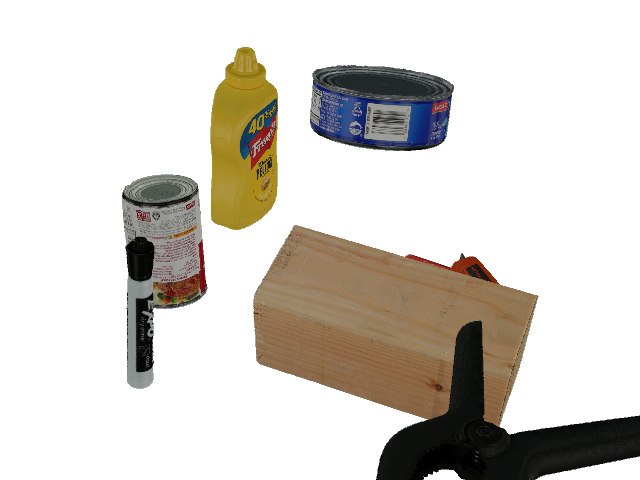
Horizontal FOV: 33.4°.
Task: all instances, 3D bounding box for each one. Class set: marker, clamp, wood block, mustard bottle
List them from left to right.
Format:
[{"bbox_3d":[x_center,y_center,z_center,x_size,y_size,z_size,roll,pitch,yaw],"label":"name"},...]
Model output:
[{"bbox_3d":[-0.124,0.050,0.731,0.020,0.121,0.020,5,33,-3],"label":"marker"},{"bbox_3d":[-0.079,-0.112,1.116,0.058,0.192,0.096,20,39,22],"label":"mustard bottle"},{"bbox_3d":[0.058,0.073,0.863,0.206,0.091,0.090,17,49,14],"label":"wood block"},{"bbox_3d":[0.098,0.127,0.676,0.209,0.036,0.165,-26,39,-31],"label":"clamp"}]

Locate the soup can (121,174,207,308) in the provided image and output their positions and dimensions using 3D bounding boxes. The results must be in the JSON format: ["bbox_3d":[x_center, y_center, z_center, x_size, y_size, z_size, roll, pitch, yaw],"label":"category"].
[{"bbox_3d":[-0.139,0.000,0.950,0.068,0.102,0.068,-1,25,1],"label":"soup can"}]

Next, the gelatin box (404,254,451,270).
[{"bbox_3d":[0.135,0.069,1.364,0.073,0.089,0.030,20,34,36],"label":"gelatin box"}]

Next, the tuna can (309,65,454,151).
[{"bbox_3d":[0.036,-0.081,0.648,0.086,0.034,0.086,4,20,-2],"label":"tuna can"}]

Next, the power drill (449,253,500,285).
[{"bbox_3d":[0.099,0.076,1.123,0.187,0.057,0.184,-7,28,-13],"label":"power drill"}]
